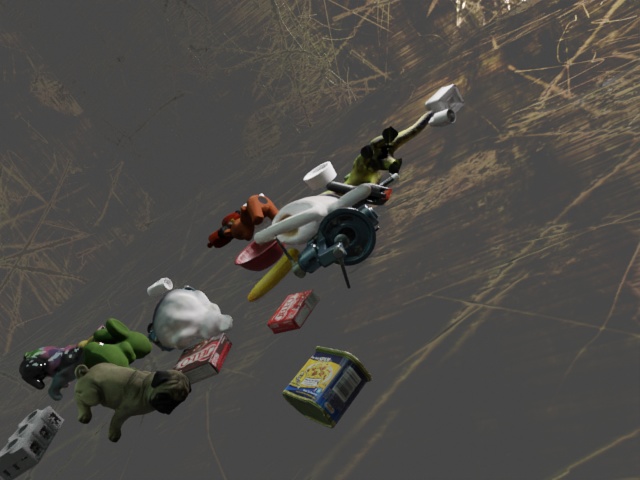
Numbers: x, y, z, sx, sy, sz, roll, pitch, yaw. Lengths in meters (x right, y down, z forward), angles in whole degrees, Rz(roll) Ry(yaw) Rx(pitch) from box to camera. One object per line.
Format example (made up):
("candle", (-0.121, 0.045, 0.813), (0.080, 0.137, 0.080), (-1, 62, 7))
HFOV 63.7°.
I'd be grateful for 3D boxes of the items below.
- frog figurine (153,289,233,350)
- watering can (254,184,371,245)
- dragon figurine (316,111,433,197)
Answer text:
("frog figurine", (-0.279, 0.179, 1.132), (0.159, 0.120, 0.141), (9, 43, 14))
("watering can", (0.004, -0.062, 1.224), (0.344, 0.104, 0.226), (-22, 0, 28))
("dragon figurine", (0.147, -0.228, 1.507), (0.415, 0.121, 0.241), (-40, 10, -22))
